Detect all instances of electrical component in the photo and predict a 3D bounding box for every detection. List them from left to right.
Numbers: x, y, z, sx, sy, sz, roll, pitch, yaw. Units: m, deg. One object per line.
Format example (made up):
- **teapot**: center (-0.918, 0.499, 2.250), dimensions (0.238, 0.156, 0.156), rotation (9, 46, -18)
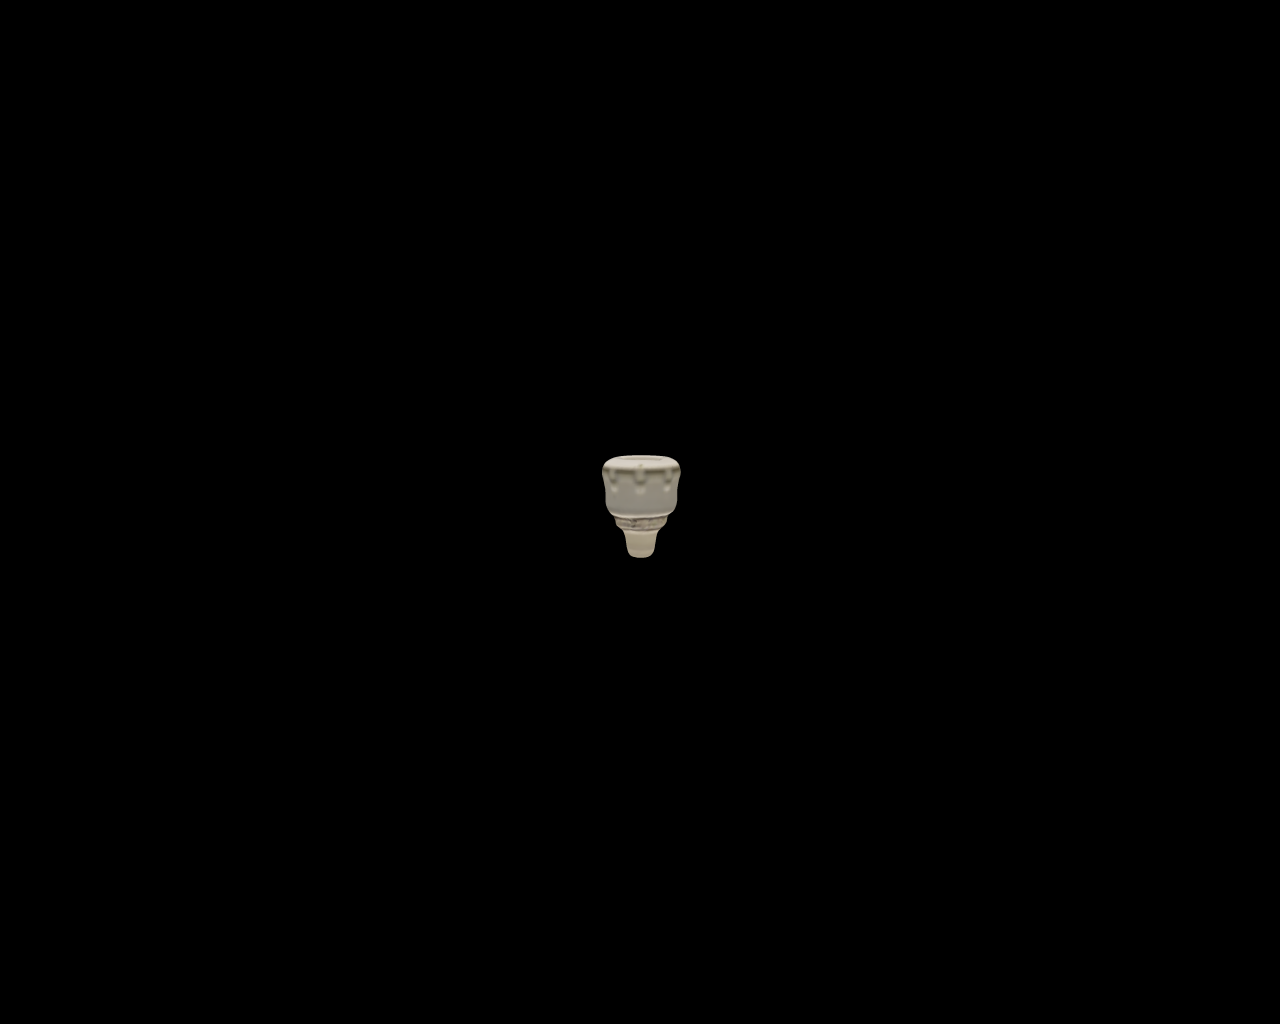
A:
- **electrical component**: center (0.001, -0.003, 0.650), dimensions (0.048, 0.062, 0.048), rotation (0, 7, 0)
